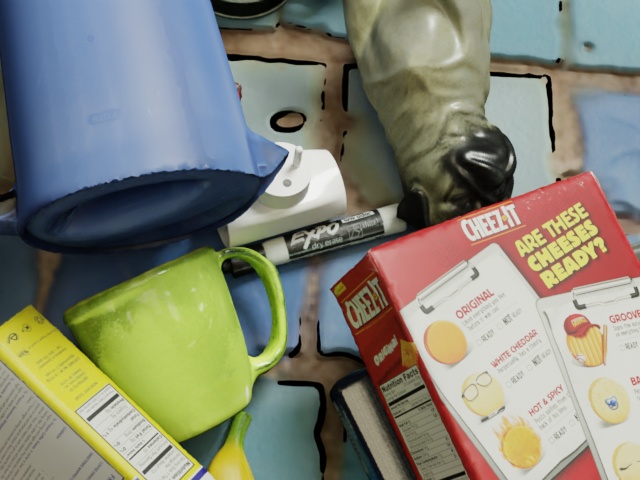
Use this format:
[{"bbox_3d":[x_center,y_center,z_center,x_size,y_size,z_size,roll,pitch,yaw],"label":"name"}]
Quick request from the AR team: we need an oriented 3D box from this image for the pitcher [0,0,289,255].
[{"bbox_3d":[-0.130,-0.118,0.595,0.145,0.149,0.243,-24,73,33],"label":"pitcher"}]

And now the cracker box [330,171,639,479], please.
[{"bbox_3d":[0.124,0.087,0.593,0.163,0.072,0.214,-19,77,-28],"label":"cracker box"}]

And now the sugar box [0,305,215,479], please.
[{"bbox_3d":[-0.126,0.129,0.594,0.176,0.093,0.048,42,36,2],"label":"sugar box"}]

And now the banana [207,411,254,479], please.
[{"bbox_3d":[-0.008,0.194,0.620,0.069,0.037,0.198,-38,83,-13],"label":"banana"}]

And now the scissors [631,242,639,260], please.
[{"bbox_3d":[0.282,0.009,0.706,0.202,0.016,0.096,-27,110,7],"label":"scissors"}]

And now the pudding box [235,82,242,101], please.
[{"bbox_3d":[-0.117,-0.074,0.671,0.113,0.039,0.090,21,75,-1],"label":"pudding box"}]

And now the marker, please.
[{"bbox_3d":[-0.004,0.001,0.677,0.121,0.020,0.020,-16,79,-10],"label":"marker"}]
